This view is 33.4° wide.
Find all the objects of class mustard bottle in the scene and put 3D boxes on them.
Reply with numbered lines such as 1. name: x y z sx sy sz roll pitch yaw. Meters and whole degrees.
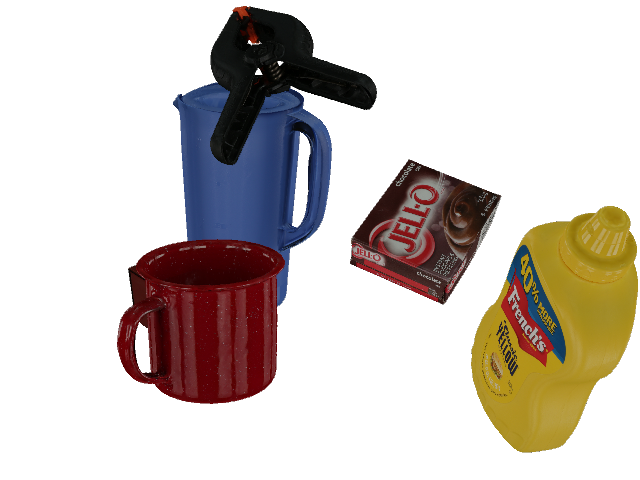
1. mustard bottle: 0.144 0.045 0.643 0.058 0.096 0.192 -5 -36 -13

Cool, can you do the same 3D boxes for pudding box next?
1. pudding box: 0.089 -0.009 0.904 0.090 0.039 0.113 24 50 17

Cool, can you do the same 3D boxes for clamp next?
1. clamp: -0.027 -0.126 0.782 0.120 0.039 0.171 -12 44 1

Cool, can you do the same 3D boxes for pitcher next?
1. pitcher: -0.078 -0.043 1.153 0.144 0.243 0.149 -5 23 -17

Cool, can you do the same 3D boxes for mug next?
1. mug: -0.077 0.054 0.673 0.093 0.081 0.117 16 24 39

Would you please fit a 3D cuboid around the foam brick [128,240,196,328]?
1. foam brick: -0.117 0.041 0.918 0.078 0.051 0.053 -24 32 -35
